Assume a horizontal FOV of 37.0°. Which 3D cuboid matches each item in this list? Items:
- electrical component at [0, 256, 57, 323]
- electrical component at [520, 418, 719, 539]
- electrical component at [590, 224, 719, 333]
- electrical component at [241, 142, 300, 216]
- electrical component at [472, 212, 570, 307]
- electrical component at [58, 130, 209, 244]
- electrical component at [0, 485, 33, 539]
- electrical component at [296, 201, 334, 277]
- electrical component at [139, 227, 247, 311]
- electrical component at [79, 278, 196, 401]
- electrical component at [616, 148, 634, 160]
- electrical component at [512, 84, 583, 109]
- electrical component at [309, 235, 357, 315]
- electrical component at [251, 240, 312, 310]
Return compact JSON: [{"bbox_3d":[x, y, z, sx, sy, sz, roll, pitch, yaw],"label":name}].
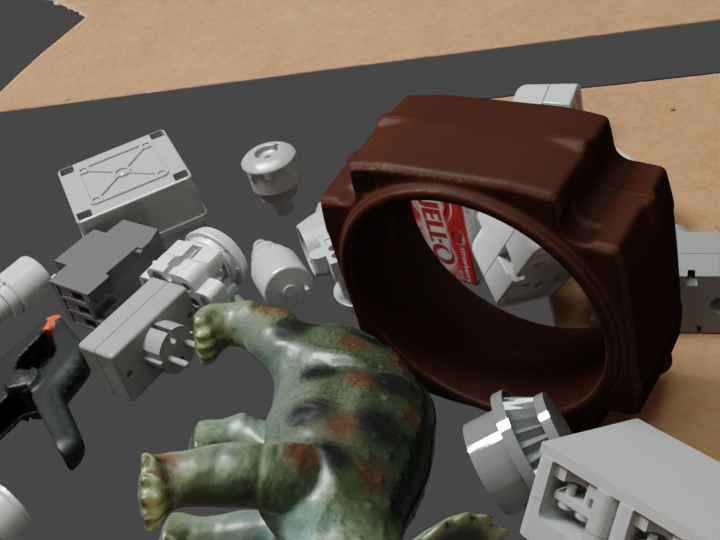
[{"bbox_3d":[-0.294,0.022,0.903,0.040,0.040,0.078,15,47,35],"label":"electrical component"},{"bbox_3d":[0.168,0.141,0.541,0.089,0.061,0.150,-4,23,-42],"label":"electrical component"},{"bbox_3d":[0.204,0.005,0.733,0.089,0.050,0.055,0,39,20],"label":"electrical component"},{"bbox_3d":[-0.073,-0.077,0.932,0.048,0.062,0.048,-10,36,8],"label":"electrical component"},{"bbox_3d":[0.119,-0.024,0.748,0.054,0.095,0.059,-12,65,-21],"label":"electrical component"},{"bbox_3d":[-0.206,-0.066,0.972,0.109,0.056,0.108,-24,37,-11],"label":"electrical component"},{"bbox_3d":[-0.245,0.169,0.690,0.045,0.045,0.055,17,47,36],"label":"electrical component"},{"bbox_3d":[-0.013,-0.037,0.873,0.077,0.044,0.079,-21,37,-7],"label":"electrical component"},{"bbox_3d":[-0.127,0.003,0.853,0.078,0.058,0.057,14,48,34],"label":"electrical component"},{"bbox_3d":[-0.149,0.055,0.801,0.076,0.047,0.083,14,46,34],"label":"electrical component"},{"bbox_3d":[0.169,-0.051,0.821,0.100,0.048,0.099,-25,38,-12],"label":"electrical component"},{"bbox_3d":[0.149,-0.114,0.905,0.059,0.053,0.095,3,41,23],"label":"electrical component"},{"bbox_3d":[0.000,0.000,0.811,0.066,0.055,0.048,-20,37,-6],"label":"electrical component"},{"bbox_3d":[-0.067,-0.001,0.849,0.040,0.040,0.078,-24,37,-11],"label":"electrical component"}]
